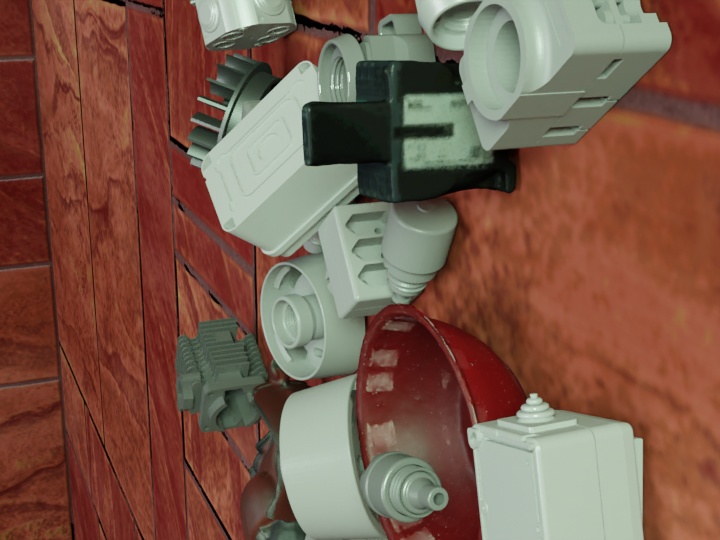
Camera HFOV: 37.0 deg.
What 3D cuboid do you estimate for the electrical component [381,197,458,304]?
[{"bbox_3d":[0.032,-0.011,0.645,0.040,0.040,0.078,-118,30,-42],"label":"electrical component"}]

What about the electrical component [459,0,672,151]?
[{"bbox_3d":[0.083,-0.095,0.474,0.089,0.056,0.050,129,130,-61],"label":"electrical component"}]

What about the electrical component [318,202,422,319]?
[{"bbox_3d":[0.000,0.000,0.719,0.076,0.047,0.065,131,129,-62],"label":"electrical component"}]

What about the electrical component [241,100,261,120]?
[{"bbox_3d":[-0.057,-0.090,0.814,0.061,0.062,0.096,-120,31,-44],"label":"electrical component"}]

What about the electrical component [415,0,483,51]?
[{"bbox_3d":[0.051,-0.147,0.554,0.066,0.048,0.055,122,144,-58],"label":"electrical component"}]

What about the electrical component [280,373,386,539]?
[{"bbox_3d":[-0.018,0.126,0.712,0.108,0.060,0.108,-12,-90,-75],"label":"electrical component"}]

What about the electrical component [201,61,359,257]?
[{"bbox_3d":[-0.043,-0.072,0.725,0.113,0.057,0.078,-41,49,20],"label":"electrical component"}]

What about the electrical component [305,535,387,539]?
[{"bbox_3d":[-0.005,0.206,0.780,0.050,0.056,0.089,-117,30,-41],"label":"electrical component"}]

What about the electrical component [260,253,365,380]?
[{"bbox_3d":[-0.031,0.034,0.817,0.099,0.064,0.099,18,113,51],"label":"electrical component"}]

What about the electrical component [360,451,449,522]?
[{"bbox_3d":[0.026,0.114,0.556,0.061,0.035,0.035,175,89,-65],"label":"electrical component"}]

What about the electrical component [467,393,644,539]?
[{"bbox_3d":[0.094,0.103,0.499,0.062,0.061,0.096,178,86,-68],"label":"electrical component"}]

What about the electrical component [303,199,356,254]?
[{"bbox_3d":[-0.028,-0.038,0.784,0.062,0.043,0.043,107,148,-48],"label":"electrical component"}]

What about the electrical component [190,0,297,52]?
[{"bbox_3d":[-0.091,-0.206,0.843,0.080,0.080,0.051,166,91,-68],"label":"electrical component"}]

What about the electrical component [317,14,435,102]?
[{"bbox_3d":[0.009,-0.113,0.650,0.058,0.057,0.078,175,89,-68],"label":"electrical component"}]
